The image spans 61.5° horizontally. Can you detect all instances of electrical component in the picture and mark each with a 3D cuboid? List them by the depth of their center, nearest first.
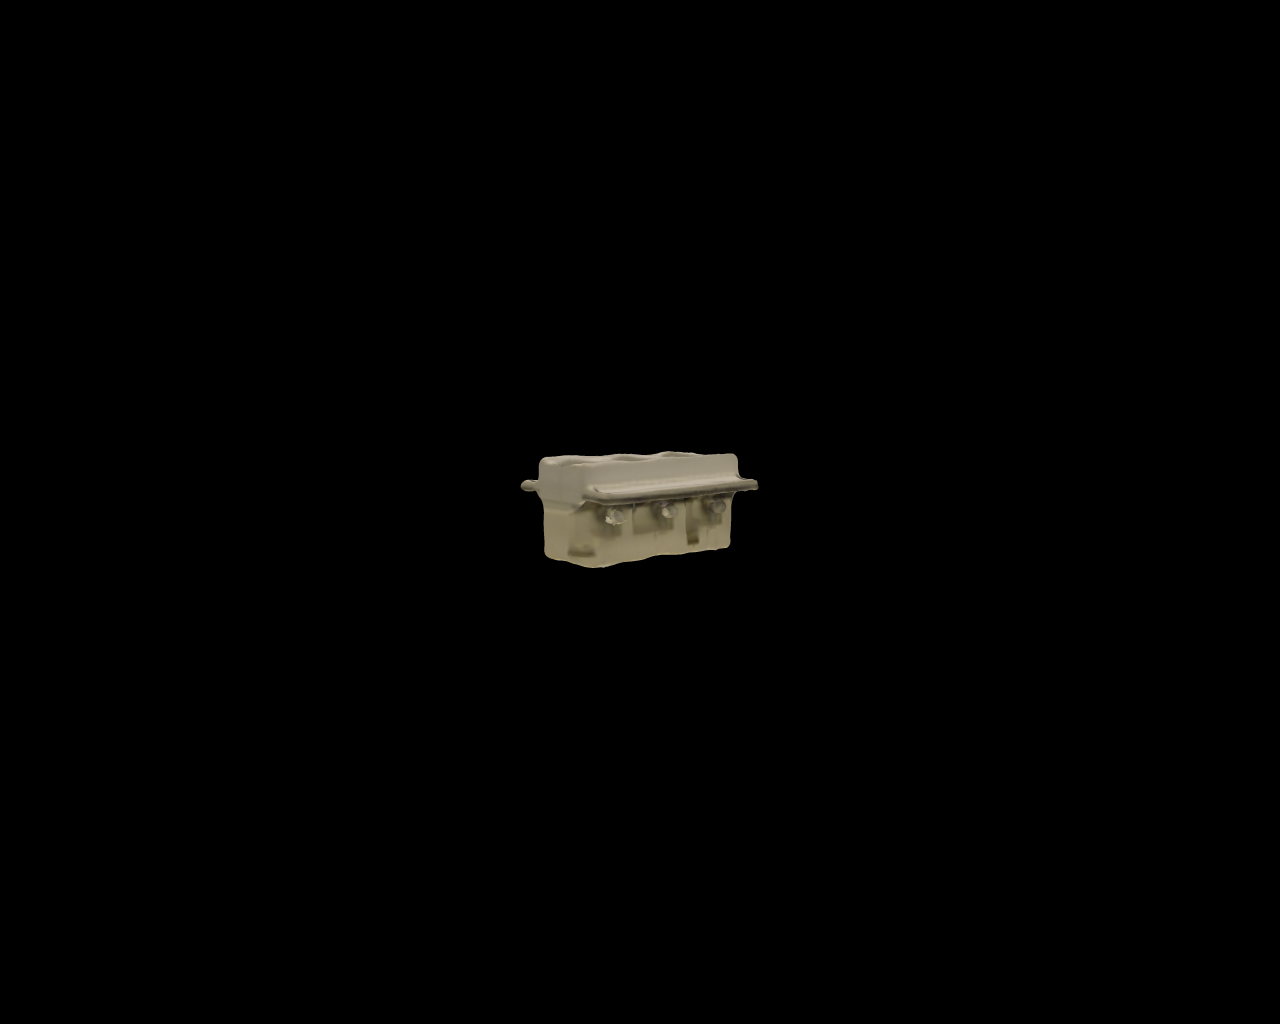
[{"bbox_3d":[0.001,-0.003,0.650,0.121,0.063,0.079,-5,8,-40],"label":"electrical component"}]
